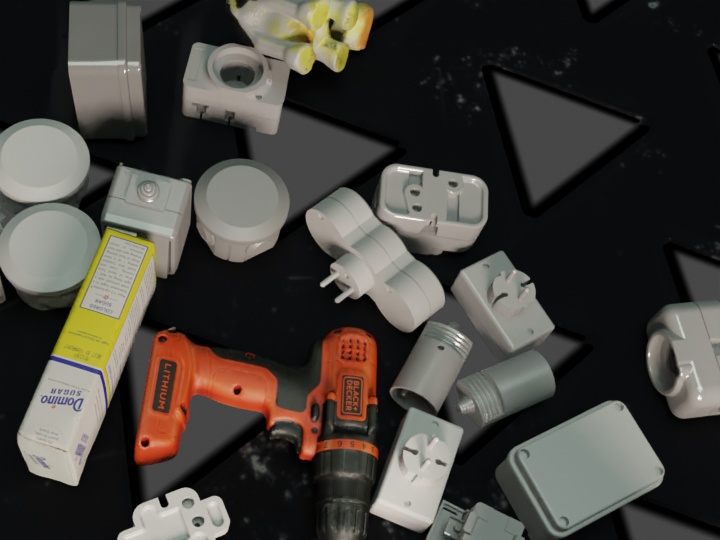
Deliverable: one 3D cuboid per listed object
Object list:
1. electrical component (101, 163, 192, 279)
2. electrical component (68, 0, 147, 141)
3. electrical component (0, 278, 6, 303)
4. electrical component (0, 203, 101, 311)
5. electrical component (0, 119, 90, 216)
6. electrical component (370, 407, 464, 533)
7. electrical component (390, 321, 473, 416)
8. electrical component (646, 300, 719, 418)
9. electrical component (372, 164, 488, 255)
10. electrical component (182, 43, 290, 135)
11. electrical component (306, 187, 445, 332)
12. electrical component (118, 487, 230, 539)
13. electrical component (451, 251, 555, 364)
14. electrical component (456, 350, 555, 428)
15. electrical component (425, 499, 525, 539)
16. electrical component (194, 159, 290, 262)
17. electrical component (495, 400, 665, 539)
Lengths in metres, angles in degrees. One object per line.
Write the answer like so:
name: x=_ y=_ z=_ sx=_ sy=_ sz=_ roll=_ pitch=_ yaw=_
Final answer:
electrical component: x=-0.174 y=-0.039 z=0.876 sx=0.062 sy=0.096 sz=0.061 roll=14 pitch=66 yaw=-4
electrical component: x=-0.215 y=-0.170 z=0.924 sx=0.057 sy=0.113 sz=0.078 roll=-2 pitch=64 yaw=-9
electrical component: x=-0.335 y=-0.002 z=0.820 sx=0.109 sy=0.108 sz=0.056 roll=-19 pitch=71 yaw=-19
electrical component: x=-0.248 y=-0.009 z=0.870 sx=0.080 sy=0.051 sz=0.080 roll=3 pitch=63 yaw=-5
electrical component: x=-0.268 y=-0.082 z=0.905 sx=0.080 sy=0.051 sz=0.080 roll=5 pitch=63 yaw=-9
electrical component: x=0.048 y=0.150 z=0.837 sx=0.047 sy=0.075 sz=0.083 roll=22 pitch=62 yaw=1
electrical component: x=0.062 y=0.077 z=0.894 sx=0.043 sy=0.043 sz=0.081 roll=29 pitch=62 yaw=4
electrical component: x=0.289 y=0.077 z=0.933 sx=0.059 sy=0.053 sz=0.095 roll=-5 pitch=65 yaw=-13
electrical component: x=0.059 y=-0.051 z=0.949 sx=0.095 sy=0.059 sz=0.053 roll=8 pitch=63 yaw=-7
electrical component: x=-0.112 y=-0.166 z=0.975 sx=0.089 sy=0.055 sz=0.050 roll=12 pitch=62 yaw=-5
electrical component: x=0.000 y=0.000 z=0.916 sx=0.074 sy=0.052 sz=0.138 roll=-37 pitch=76 yaw=-24
electrical component: x=-0.137 y=0.197 z=0.788 sx=0.078 sy=0.057 sz=0.058 roll=-19 pitch=69 yaw=-19
electrical component: x=0.126 y=0.024 z=0.915 sx=0.047 sy=0.075 sz=0.083 roll=-25 pitch=71 yaw=-21
electrical component: x=0.116 y=0.100 z=0.894 sx=0.081 sy=0.043 sz=0.043 roll=-20 pitch=69 yaw=-19
electrical component: x=0.078 y=0.240 z=0.805 sx=0.079 sy=0.063 sz=0.121 roll=26 pitch=62 yaw=2
electrical component: x=-0.103 y=-0.050 z=0.922 sx=0.080 sy=0.051 sz=0.080 roll=4 pitch=63 yaw=-9
electrical component: x=0.177 y=0.163 z=0.867 sx=0.113 sy=0.057 sz=0.078 roll=-22 pitch=70 yaw=-20
